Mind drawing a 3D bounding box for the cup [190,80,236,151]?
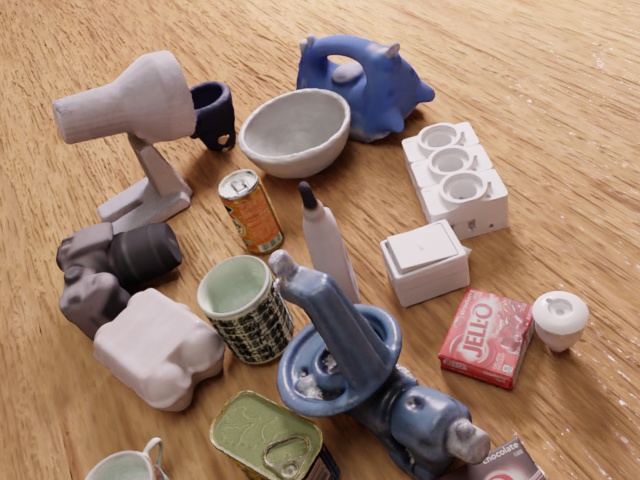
[{"bbox_3d":[-0.173,-0.180,0.902,0.091,0.095,0.118,-3,47,17],"label":"cup"}]

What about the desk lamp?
[{"bbox_3d":[-0.256,-0.133,0.803,0.203,0.214,0.117,-35,47,-14],"label":"desk lamp"}]

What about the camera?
[{"bbox_3d":[-0.252,0.032,0.727,0.137,0.101,0.143,-20,45,1],"label":"camera"}]

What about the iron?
[{"bbox_3d":[0.037,-0.250,0.862,0.257,0.142,0.119,25,60,36],"label":"iron"}]

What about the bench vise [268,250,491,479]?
[{"bbox_3d":[0.044,0.096,0.477,0.206,0.220,0.121,8,52,26],"label":"bench vise"}]

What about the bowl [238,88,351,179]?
[{"bbox_3d":[-0.029,-0.142,0.831,0.167,0.075,0.167,-10,46,11],"label":"bowl"}]

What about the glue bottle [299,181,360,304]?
[{"bbox_3d":[0.006,0.002,0.613,0.037,0.173,0.078,-15,45,6],"label":"glue bottle"}]

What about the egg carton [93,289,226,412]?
[{"bbox_3d":[-0.179,0.120,0.639,0.149,0.069,0.107,23,59,35],"label":"egg carton"}]
